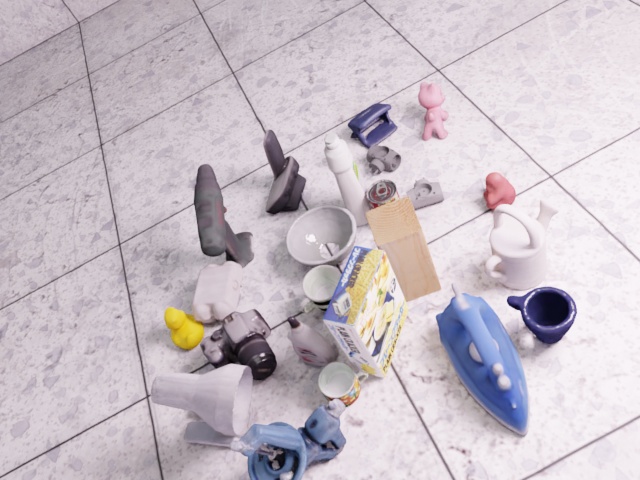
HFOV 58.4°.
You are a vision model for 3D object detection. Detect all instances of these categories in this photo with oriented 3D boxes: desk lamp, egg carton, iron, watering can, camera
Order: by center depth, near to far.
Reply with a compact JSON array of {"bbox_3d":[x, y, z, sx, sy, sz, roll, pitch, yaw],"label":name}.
[{"bbox_3d":[0.286,0.195,0.984,0.118,0.142,0.257,-25,49,4],"label":"iron"},{"bbox_3d":[-0.200,0.306,1.056,0.202,0.214,0.118,-4,53,20],"label":"desk lamp"},{"bbox_3d":[0.371,-0.004,1.067,0.100,0.195,0.173,16,62,32],"label":"watering can"},{"bbox_3d":[-0.160,0.226,1.177,0.143,0.101,0.136,-36,49,-6],"label":"camera"},{"bbox_3d":[-0.231,0.119,1.311,0.107,0.070,0.150,-9,51,17],"label":"egg carton"}]

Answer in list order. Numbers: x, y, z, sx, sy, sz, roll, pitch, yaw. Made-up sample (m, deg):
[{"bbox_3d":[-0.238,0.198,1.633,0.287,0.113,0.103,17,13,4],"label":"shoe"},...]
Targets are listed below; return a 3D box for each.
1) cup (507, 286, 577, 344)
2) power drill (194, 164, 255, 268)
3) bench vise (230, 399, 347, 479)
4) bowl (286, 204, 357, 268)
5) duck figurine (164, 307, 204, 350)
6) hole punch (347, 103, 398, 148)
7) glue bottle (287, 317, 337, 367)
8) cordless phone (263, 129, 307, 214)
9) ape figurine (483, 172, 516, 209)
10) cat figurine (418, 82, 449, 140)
[{"bbox_3d":[0.390,0.139,1.014,0.117,0.095,0.092,15,61,32],"label":"cup"},{"bbox_3d":[-0.230,-0.037,1.339,0.075,0.209,0.229,-18,49,10],"label":"power drill"},{"bbox_3d":[-0.059,0.334,0.971,0.121,0.220,0.208,21,65,34],"label":"bench vise"},{"bbox_3d":[0.012,0.005,1.293,0.167,0.075,0.167,-12,51,15],"label":"bowl"},{"bbox_3d":[-0.312,0.190,1.279,0.077,0.086,0.104,-41,50,-10],"label":"duck figurine"},{"bbox_3d":[0.128,-0.307,1.474,0.109,0.091,0.100,-38,49,-7],"label":"hole punch"},{"bbox_3d":[-0.027,0.191,1.099,0.078,0.174,0.037,3,56,25],"label":"glue bottle"},{"bbox_3d":[-0.112,-0.166,1.404,0.094,0.185,0.147,-5,53,20],"label":"cordless phone"},{"bbox_3d":[0.374,-0.111,1.216,0.075,0.092,0.078,17,63,32],"label":"ape figurine"},{"bbox_3d":[0.275,-0.330,1.410,0.067,0.118,0.128,-6,52,19],"label":"cat figurine"}]
